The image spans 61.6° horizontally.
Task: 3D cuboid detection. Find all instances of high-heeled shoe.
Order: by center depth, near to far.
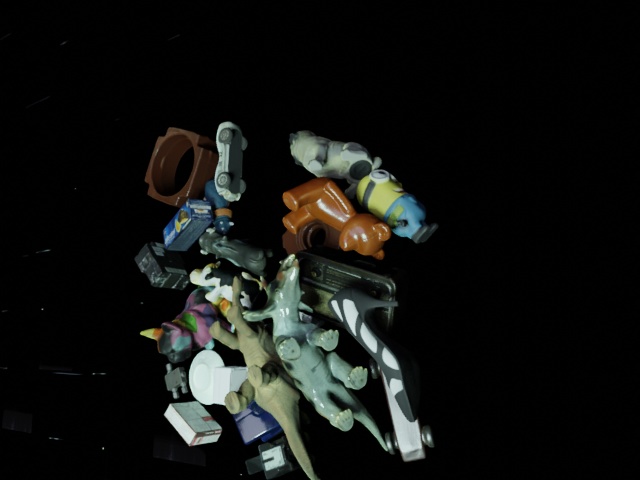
[{"bbox_3d":[0.093,0.205,0.962,0.145,0.086,0.248,-9,91,33],"label":"high-heeled shoe"}]

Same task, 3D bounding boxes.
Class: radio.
[{"bbox_3d":[0.055,0.097,1.047,0.230,0.073,0.131,16,110,26],"label":"radio"}]

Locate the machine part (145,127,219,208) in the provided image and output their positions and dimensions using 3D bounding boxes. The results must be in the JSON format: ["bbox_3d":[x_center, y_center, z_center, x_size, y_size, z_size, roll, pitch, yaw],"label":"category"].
[{"bbox_3d":[-0.364,-0.188,1.436,0.202,0.087,0.201,19,92,38],"label":"machine part"}]

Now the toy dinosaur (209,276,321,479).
[{"bbox_3d":[-0.093,0.280,1.077,0.105,0.198,0.471,-34,61,26],"label":"toy dinosaur"}]

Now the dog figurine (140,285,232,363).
[{"bbox_3d":[-0.304,0.185,1.237,0.108,0.219,0.191,-20,70,27],"label":"dog figurine"}]

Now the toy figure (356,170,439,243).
[{"bbox_3d":[0.144,-0.064,1.050,0.089,0.082,0.180,-43,65,7],"label":"toy figure"}]

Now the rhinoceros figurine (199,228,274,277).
[{"bbox_3d":[-0.200,0.030,1.260,0.191,0.112,0.073,21,95,28],"label":"rhinoceros figurine"}]

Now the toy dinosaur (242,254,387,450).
[{"bbox_3d":[-0.015,0.230,1.022,0.131,0.404,0.192,-32,19,-16],"label":"toy dinosaur"}]

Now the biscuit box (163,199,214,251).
[{"bbox_3d":[-0.337,-0.034,1.360,0.202,0.063,0.059,-36,59,49],"label":"biscuit box"}]

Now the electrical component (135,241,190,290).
[{"bbox_3d":[-0.411,0.064,1.400,0.058,0.114,0.134,-47,58,14],"label":"electrical component"}]

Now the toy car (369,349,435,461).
[{"bbox_3d":[0.151,0.298,0.991,0.089,0.053,0.202,-16,72,10],"label":"toy car"}]

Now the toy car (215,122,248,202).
[{"bbox_3d":[-0.224,-0.195,1.344,0.056,0.073,0.201,-6,77,31],"label":"toy car"}]

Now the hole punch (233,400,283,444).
[{"bbox_3d":[-0.124,0.365,1.154,0.116,0.092,0.142,-42,56,18],"label":"hole punch"}]

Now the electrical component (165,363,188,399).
[{"bbox_3d":[-0.365,0.351,1.366,0.063,0.021,0.094,-36,61,25],"label":"electrical component"}]

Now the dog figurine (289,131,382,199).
[{"bbox_3d":[0.029,-0.187,1.163,0.191,0.172,0.121,-107,18,-50],"label":"dog figurine"}]

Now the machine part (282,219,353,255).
[{"bbox_3d":[-0.002,-0.004,1.160,0.179,0.056,0.179,-7,78,35],"label":"machine part"}]

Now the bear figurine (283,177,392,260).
[{"bbox_3d":[0.034,-0.028,1.034,0.132,0.120,0.196,-33,68,-22],"label":"bear figurine"}]

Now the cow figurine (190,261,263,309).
[{"bbox_3d":[-0.217,0.098,1.239,0.167,0.068,0.098,31,112,4],"label":"cow figurine"}]

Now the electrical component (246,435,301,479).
[{"bbox_3d":[-0.098,0.464,1.137,0.119,0.047,0.075,-34,62,26],"label":"electrical component"}]

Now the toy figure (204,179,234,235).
[{"bbox_3d":[-0.251,-0.078,1.350,0.064,0.057,0.154,-25,68,24],"label":"toy figure"}]
